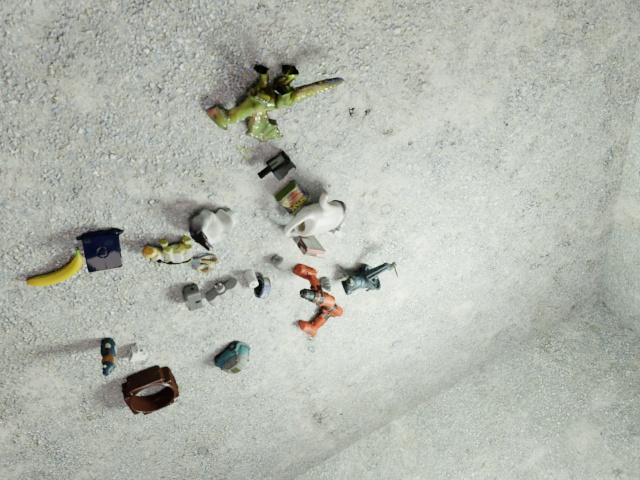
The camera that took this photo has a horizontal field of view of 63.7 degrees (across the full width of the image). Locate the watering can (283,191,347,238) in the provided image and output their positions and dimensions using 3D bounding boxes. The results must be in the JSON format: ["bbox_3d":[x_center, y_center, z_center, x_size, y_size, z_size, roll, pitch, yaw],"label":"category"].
[{"bbox_3d":[0.006,-0.092,1.829,0.226,0.105,0.342,-14,165,-37],"label":"watering can"}]

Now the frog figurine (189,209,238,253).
[{"bbox_3d":[-0.361,-0.054,1.746,0.162,0.123,0.134,-56,135,-30],"label":"frog figurine"}]

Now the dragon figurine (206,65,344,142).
[{"bbox_3d":[-0.138,-0.402,1.577,0.411,0.125,0.237,-6,147,-23],"label":"dragon figurine"}]
